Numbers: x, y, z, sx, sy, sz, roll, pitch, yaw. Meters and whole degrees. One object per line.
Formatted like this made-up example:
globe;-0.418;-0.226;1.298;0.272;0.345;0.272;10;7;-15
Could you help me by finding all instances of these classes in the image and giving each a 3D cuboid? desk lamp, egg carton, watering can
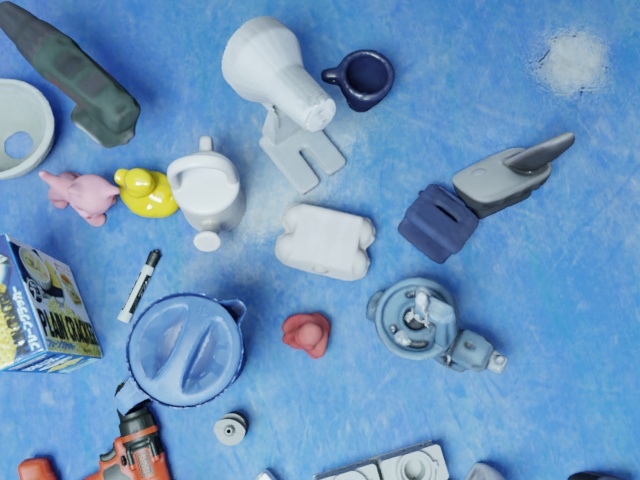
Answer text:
desk lamp;-0.045;-0.203;0.871;0.118;0.213;0.203;-38;81;-11
egg carton;0.008;0.003;0.898;0.150;0.069;0.107;12;76;-1
watering can;-0.163;-0.072;0.841;0.101;0.194;0.173;-25;79;-9

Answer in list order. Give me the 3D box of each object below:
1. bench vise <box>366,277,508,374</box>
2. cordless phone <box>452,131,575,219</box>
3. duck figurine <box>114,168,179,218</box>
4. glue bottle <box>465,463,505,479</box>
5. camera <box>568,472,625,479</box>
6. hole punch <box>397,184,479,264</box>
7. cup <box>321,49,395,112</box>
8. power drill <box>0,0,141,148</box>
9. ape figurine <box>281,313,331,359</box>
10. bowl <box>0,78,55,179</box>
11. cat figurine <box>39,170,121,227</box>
bench vise;0.175;0.115;0.805;0.207;0.219;0.121;11;76;-1
cordless phone;0.298;-0.112;0.885;0.148;0.185;0.094;-28;79;-9
duck figurine;-0.270;-0.081;0.892;0.104;0.086;0.077;21;76;2
glue bottle;0.234;0.352;0.775;0.037;0.173;0.078;35;77;6
camera;0.377;0.409;0.808;0.137;0.101;0.143;3;76;-3
hole punch;0.189;-0.033;0.908;0.108;0.091;0.101;39;77;6
cup;0.059;-0.254;0.950;0.118;0.095;0.092;1;76;-3
power drill;-0.359;-0.228;0.859;0.229;0.208;0.076;37;77;6
ape figurine;-0.017;0.140;0.852;0.076;0.092;0.078;-28;80;-9
bowl;-0.493;-0.164;0.904;0.167;0.074;0.167;1;76;-3
cat figurine;-0.363;-0.073;0.868;0.127;0.117;0.067;24;76;3
